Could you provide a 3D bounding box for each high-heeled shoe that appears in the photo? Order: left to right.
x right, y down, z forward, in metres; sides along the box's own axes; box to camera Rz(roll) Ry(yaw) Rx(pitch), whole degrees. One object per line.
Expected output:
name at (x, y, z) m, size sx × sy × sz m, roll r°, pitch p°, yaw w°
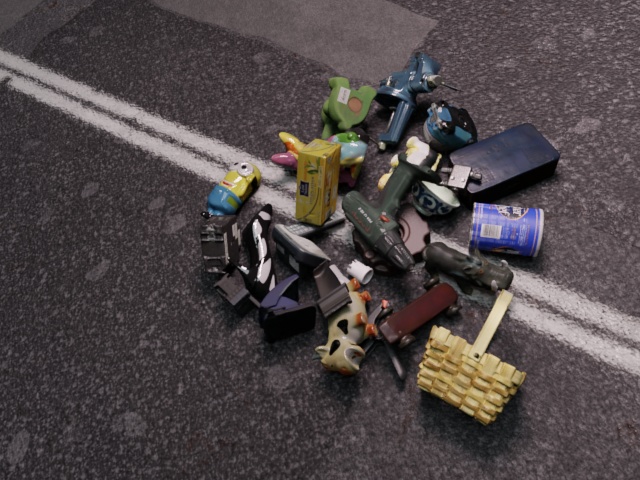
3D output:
high-heeled shoe at (-0.119, 0.023, 1.248) m, size 0.145 × 0.086 × 0.249 m, roll 37°, pitch 47°, yaw -11°

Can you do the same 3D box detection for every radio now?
radio at (0.421, -0.175, 1.256) m, size 0.230 × 0.073 × 0.131 m, roll -22°, pitch 59°, yaw -5°

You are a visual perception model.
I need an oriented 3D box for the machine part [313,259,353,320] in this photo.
machine part at (0.019, 0.101, 1.110) m, size 0.084 × 0.039 × 0.139 m, roll -40°, pitch 35°, yaw 13°

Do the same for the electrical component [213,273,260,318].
electrical component at (-0.173, 0.134, 1.179) m, size 0.048 × 0.074 × 0.119 m, roll -43°, pitch 65°, yaw -15°

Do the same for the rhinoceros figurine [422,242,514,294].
rhinoceros figurine at (0.307, 0.054, 1.120) m, size 0.191 × 0.112 × 0.073 m, roll 24°, pitch 65°, yaw 30°

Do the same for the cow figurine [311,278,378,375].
cow figurine at (0.047, 0.184, 1.089) m, size 0.127 × 0.085 × 0.195 m, roll -30°, pitch 38°, yaw 21°

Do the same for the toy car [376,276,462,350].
toy car at (0.201, 0.149, 1.096) m, size 0.202 × 0.053 × 0.089 m, roll -29°, pitch 74°, yaw -27°

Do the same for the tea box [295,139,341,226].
tea box at (-0.005, -0.130, 1.211) m, size 0.068 × 0.169 × 0.098 m, roll 15°, pitch 31°, yaw 19°

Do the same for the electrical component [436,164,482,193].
electrical component at (0.311, -0.135, 1.200) m, size 0.094 × 0.021 × 0.063 m, roll 14°, pitch 71°, yaw 25°

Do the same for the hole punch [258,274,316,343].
hole punch at (-0.076, 0.144, 1.127) m, size 0.116 × 0.142 × 0.092 m, roll -16°, pitch 59°, yaw -15°

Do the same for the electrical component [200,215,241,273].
electrical component at (-0.224, 0.005, 1.227) m, size 0.058 × 0.134 × 0.114 m, roll 2°, pitch 105°, yaw 8°

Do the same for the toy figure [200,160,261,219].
toy figure at (-0.218, -0.117, 1.328) m, size 0.082 × 0.089 × 0.180 m, roll 30°, pitch 78°, yaw 8°

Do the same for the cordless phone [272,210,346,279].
cordless phone at (-0.002, -0.004, 1.221) m, size 0.184 × 0.088 × 0.147 m, roll -25°, pitch 39°, yaw -23°

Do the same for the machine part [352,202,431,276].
machine part at (0.160, -0.009, 1.213) m, size 0.179 × 0.056 × 0.179 m, roll -4°, pitch 59°, yaw 7°

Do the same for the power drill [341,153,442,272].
power drill at (0.169, -0.068, 1.148) m, size 0.232 × 0.086 × 0.207 m, roll 40°, pitch 100°, yaw 35°

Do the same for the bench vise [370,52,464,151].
bench vise at (0.209, -0.335, 1.339) m, size 0.224 × 0.128 × 0.240 m, roll 21°, pitch 90°, yaw 50°

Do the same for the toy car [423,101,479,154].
toy car at (0.306, -0.262, 1.302) m, size 0.103 × 0.161 × 0.109 m, roll -34°, pitch 58°, yaw 41°

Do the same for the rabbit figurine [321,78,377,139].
rabbit figurine at (0.058, -0.316, 1.369) m, size 0.121 × 0.170 × 0.159 m, roll 6°, pitch 91°, yaw -18°

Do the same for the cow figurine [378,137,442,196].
cow figurine at (0.214, -0.162, 1.288) m, size 0.098 × 0.068 × 0.167 m, roll 34°, pitch 72°, yaw 18°

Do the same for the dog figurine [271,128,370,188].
dog figurine at (-0.002, -0.211, 1.294) m, size 0.219 × 0.191 × 0.108 m, roll 13°, pitch 69°, yaw 0°
